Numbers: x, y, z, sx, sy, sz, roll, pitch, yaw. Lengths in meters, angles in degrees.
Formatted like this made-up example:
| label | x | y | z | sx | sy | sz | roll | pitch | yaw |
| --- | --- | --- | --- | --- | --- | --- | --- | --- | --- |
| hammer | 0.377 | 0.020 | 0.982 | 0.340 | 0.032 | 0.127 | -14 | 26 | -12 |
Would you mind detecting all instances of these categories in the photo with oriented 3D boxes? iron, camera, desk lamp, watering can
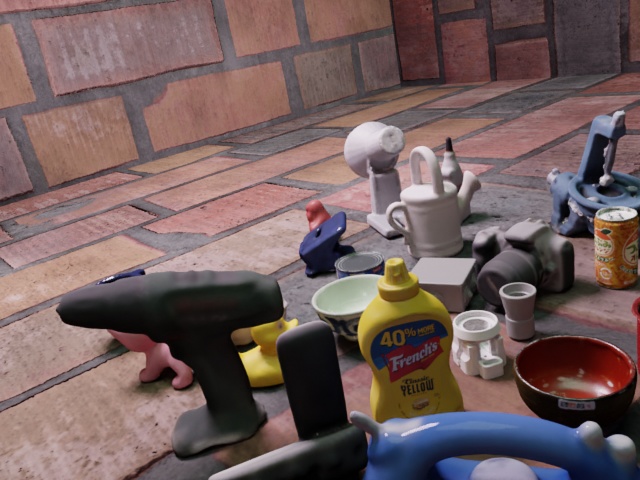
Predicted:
| label | x | y | z | sx | sy | sz | roll | pitch | yaw |
| --- | --- | --- | --- | --- | --- | --- | --- | --- | --- |
| iron | 0.145 | 0.183 | 0.426 | 0.257 | 0.141 | 0.119 | -6 | 21 | 14 |
| camera | 0.274 | 0.031 | 0.831 | 0.137 | 0.101 | 0.142 | -27 | 25 | -36 |
| desk lamp | 0.138 | -0.138 | 1.198 | 0.118 | 0.214 | 0.203 | -15 | 20 | -11 |
| watering can | 0.200 | -0.074 | 1.018 | 0.173 | 0.194 | 0.100 | -24 | 24 | -32 |

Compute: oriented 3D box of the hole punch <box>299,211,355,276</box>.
| label | x | y | z | sx | sy | sz | roll | pitch | yaw |
| --- | --- | --- | --- | --- | --- | --- | --- | --- | --- |
| hole punch | 0.010 | 0.004 | 1.061 | 0.101 | 0.091 | 0.108 | -9 | 20 | 5 |

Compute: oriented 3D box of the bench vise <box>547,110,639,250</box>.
| label | x | y | z | sx | sy | sz | roll | pitch | yaw |
| --- | --- | --- | --- | --- | --- | --- | --- | --- | --- |
| bench vise | 0.433 | -0.101 | 0.927 | 0.122 | 0.220 | 0.206 | -22 | 23 | -28 |

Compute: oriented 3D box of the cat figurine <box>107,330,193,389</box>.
| label | x | y | z | sx | sy | sz | roll | pitch | yaw |
| --- | --- | --- | --- | --- | --- | --- | --- | --- | --- |
| cat figurine | -0.226 | 0.135 | 0.791 | 0.127 | 0.118 | 0.067 | -1 | 22 | 27 |

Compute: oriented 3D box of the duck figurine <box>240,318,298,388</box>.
| label | x | y | z | sx | sy | sz | roll | pitch | yaw |
| --- | --- | --- | --- | --- | --- | --- | --- | --- | --- |
| duck figurine | -0.068 | 0.137 | 0.748 | 0.104 | 0.086 | 0.077 | -15 | 20 | -9 |

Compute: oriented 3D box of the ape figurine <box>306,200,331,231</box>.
| label | x | y | z | sx | sy | sz | roll | pitch | yaw |
| --- | --- | --- | --- | --- | --- | --- | --- | --- | --- |
| ape figurine | -0.005 | -0.040 | 1.186 | 0.076 | 0.092 | 0.078 | -3 | 21 | 21 |

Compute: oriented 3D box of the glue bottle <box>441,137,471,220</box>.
| label | x | y | z | sx | sy | sz | roll | pitch | yaw |
| --- | --- | --- | --- | --- | --- | --- | --- | --- | --- |
| glue bottle | 0.262 | -0.119 | 1.137 | 0.037 | 0.173 | 0.078 | 6 | 26 | 39 |

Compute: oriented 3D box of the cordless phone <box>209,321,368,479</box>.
| label | x | y | z | sx | sy | sz | roll | pitch | yaw |
| --- | --- | --- | --- | --- | --- | --- | --- | --- | --- |
| cordless phone | -0.035 | 0.164 | 0.509 | 0.148 | 0.185 | 0.094 | -17 | 21 | -16 |

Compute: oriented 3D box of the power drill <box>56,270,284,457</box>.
| label | x | y | z | sx | sy | sz | roll | pitch | yaw |
| --- | --- | --- | --- | --- | --- | --- | --- | --- | --- |
| power drill | -0.145 | 0.127 | 0.634 | 0.230 | 0.209 | 0.075 | -15 | 20 | -9 |

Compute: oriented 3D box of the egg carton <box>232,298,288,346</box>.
| label | x | y | z | sx | sy | sz | roll | pitch | yaw |
| --- | --- | --- | --- | --- | --- | --- | --- | --- | --- |
| egg carton | -0.128 | 0.114 | 0.866 | 0.150 | 0.069 | 0.107 | -20 | 22 | -23 |

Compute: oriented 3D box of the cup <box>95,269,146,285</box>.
| label | x | y | z | sx | sy | sz | roll | pitch | yaw |
| --- | --- | --- | --- | --- | --- | --- | --- | --- | --- |
| cup | -0.318 | 0.108 | 0.948 | 0.091 | 0.095 | 0.118 | -4 | 21 | 20 |
